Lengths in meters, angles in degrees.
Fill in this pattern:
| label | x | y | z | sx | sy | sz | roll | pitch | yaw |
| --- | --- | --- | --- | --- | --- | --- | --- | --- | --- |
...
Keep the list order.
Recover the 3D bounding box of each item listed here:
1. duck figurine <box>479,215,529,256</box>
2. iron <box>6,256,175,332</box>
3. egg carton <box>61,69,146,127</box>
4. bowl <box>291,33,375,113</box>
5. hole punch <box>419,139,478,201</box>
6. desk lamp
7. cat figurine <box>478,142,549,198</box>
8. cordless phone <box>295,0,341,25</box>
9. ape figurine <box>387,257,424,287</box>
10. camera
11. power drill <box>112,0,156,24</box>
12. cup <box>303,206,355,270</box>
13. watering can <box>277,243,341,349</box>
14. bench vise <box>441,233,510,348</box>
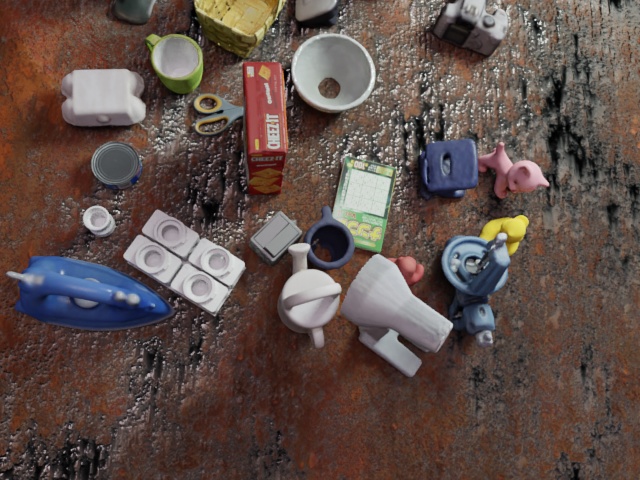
| label | x | y | z | sx | sy | sz | roll | pitch | yaw |
| --- | --- | --- | --- | --- | --- | --- | --- | --- | --- |
| duck figurine | 0.360 | -0.009 | 1.108 | 0.105 | 0.086 | 0.077 | -40 | 85 | -14 |
| iron | -0.377 | 0.089 | 0.953 | 0.258 | 0.141 | 0.119 | 10 | 75 | -5 |
| egg carton | -0.403 | -0.263 | 1.070 | 0.150 | 0.069 | 0.107 | -5 | 77 | -9 |
| bowl | 0.022 | -0.319 | 1.141 | 0.167 | 0.074 | 0.167 | 2 | 76 | -7 |
| hole punch | 0.250 | -0.139 | 1.121 | 0.101 | 0.091 | 0.109 | 2 | 76 | -7 |
| desk lamp | 0.129 | 0.132 | 0.976 | 0.203 | 0.213 | 0.118 | 36 | 75 | 2 |
| cat figurine | 0.382 | -0.137 | 1.126 | 0.067 | 0.117 | 0.128 | -34 | 83 | -14 |
| cordless phone | 0.006 | -0.528 | 1.131 | 0.094 | 0.185 | 0.147 | 3 | 76 | -7 |
| ape figurine | 0.155 | 0.056 | 1.061 | 0.078 | 0.092 | 0.076 | 33 | 75 | 1 |
| camera | 0.331 | -0.488 | 1.210 | 0.143 | 0.100 | 0.137 | 20 | 75 | -3 |
| power drill | -0.361 | -0.503 | 1.061 | 0.075 | 0.208 | 0.230 | 14 | 75 | -4 |
| cup | 0.010 | 0.004 | 1.052 | 0.092 | 0.095 | 0.118 | -4 | 77 | -9 |
| watering can | -0.021 | 0.094 | 0.974 | 0.101 | 0.194 | 0.173 | -34 | 83 | -14 |
| bench vise | 0.295 | 0.075 | 1.010 | 0.121 | 0.219 | 0.207 | -21 | 80 | -12 |
